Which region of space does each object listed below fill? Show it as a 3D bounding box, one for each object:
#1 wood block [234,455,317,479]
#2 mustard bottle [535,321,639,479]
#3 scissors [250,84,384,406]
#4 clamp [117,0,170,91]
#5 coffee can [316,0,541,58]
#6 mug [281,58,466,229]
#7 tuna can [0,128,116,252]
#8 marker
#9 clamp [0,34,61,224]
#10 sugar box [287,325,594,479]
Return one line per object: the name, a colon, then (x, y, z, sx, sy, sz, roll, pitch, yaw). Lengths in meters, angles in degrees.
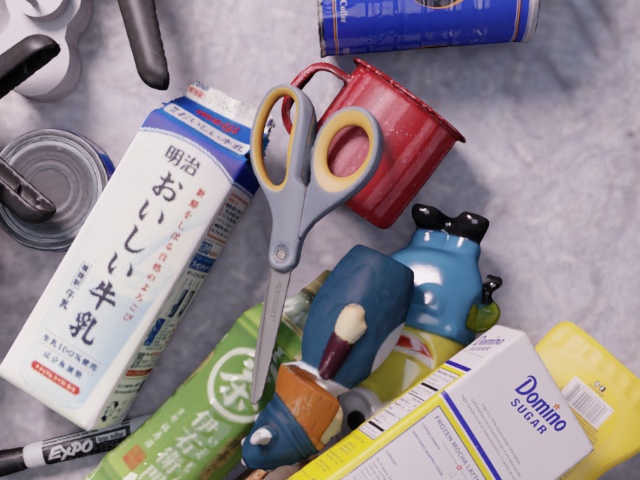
wood block: (0.012, 0.241, 0.706, 0.091, 0.090, 0.206, -39, 89, 1)
mustard bottle: (0.136, 0.153, 0.718, 0.096, 0.058, 0.191, 43, 90, 11)
scissors: (-0.004, 0.001, 0.665, 0.096, 0.016, 0.202, -4, 85, 22)
clamp: (-0.117, -0.224, 0.711, 0.164, 0.036, 0.210, -43, 95, -22)
coffee can: (0.066, -0.176, 0.702, 0.140, 0.103, 0.103, -4, 89, 1)
mug: (0.027, -0.068, 0.706, 0.117, 0.093, 0.081, 35, 95, -15)
tuna can: (-0.184, -0.034, 0.740, 0.086, 0.034, 0.086, 0, 90, 1)
marker: (-0.174, 0.145, 0.746, 0.121, 0.020, 0.020, -14, 89, 1)
clamp: (-0.240, -0.086, 0.712, 0.172, 0.039, 0.120, 14, 93, 21)
sugar box: (0.070, 0.139, 0.646, 0.176, 0.048, 0.093, -34, 101, -14)
